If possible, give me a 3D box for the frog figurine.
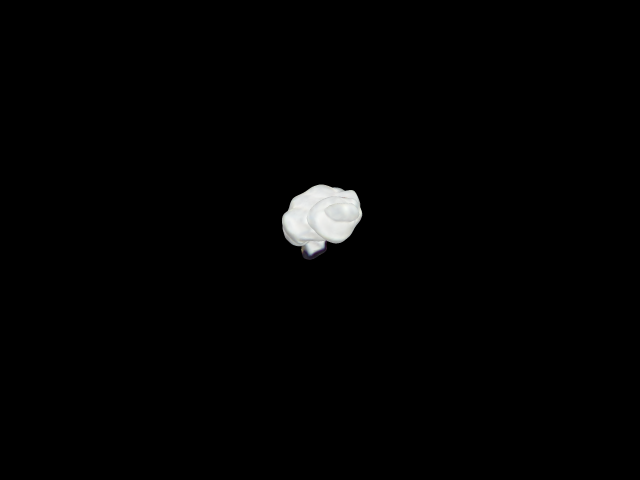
[{"bbox_3d":[0.003,-0.043,0.850,0.137,0.124,0.157,-17,-14,-4],"label":"frog figurine"}]
